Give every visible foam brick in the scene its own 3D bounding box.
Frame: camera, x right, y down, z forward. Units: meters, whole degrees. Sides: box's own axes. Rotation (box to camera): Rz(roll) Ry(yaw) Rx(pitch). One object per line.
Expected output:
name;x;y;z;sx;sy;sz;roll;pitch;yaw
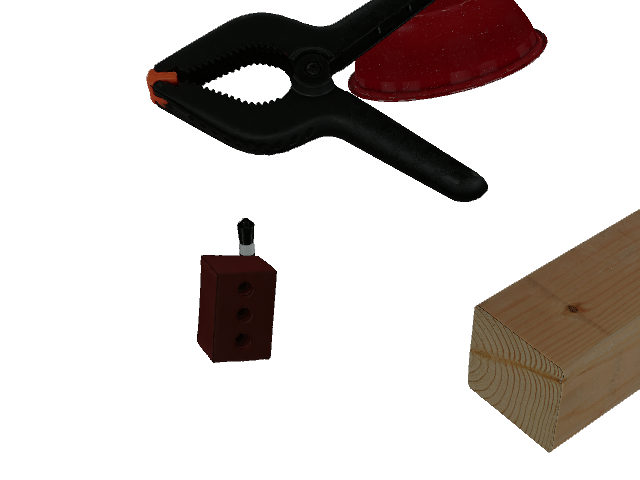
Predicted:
foam brick;-0.070;0.055;0.886;0.052;0.078;0.051;-1;14;-21

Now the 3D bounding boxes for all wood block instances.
wood block;0.222;0.060;0.826;0.205;0.090;0.091;-26;45;-27

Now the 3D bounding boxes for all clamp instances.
clamp;0.001;-0.089;0.656;0.210;0.164;0.036;-9;-21;-5

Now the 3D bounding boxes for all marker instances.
marker;-0.081;0.028;1.191;0.020;0.121;0.020;-1;33;0

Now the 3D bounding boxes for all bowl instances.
bowl;0.094;-0.165;0.844;0.162;0.055;0.162;-14;24;6
